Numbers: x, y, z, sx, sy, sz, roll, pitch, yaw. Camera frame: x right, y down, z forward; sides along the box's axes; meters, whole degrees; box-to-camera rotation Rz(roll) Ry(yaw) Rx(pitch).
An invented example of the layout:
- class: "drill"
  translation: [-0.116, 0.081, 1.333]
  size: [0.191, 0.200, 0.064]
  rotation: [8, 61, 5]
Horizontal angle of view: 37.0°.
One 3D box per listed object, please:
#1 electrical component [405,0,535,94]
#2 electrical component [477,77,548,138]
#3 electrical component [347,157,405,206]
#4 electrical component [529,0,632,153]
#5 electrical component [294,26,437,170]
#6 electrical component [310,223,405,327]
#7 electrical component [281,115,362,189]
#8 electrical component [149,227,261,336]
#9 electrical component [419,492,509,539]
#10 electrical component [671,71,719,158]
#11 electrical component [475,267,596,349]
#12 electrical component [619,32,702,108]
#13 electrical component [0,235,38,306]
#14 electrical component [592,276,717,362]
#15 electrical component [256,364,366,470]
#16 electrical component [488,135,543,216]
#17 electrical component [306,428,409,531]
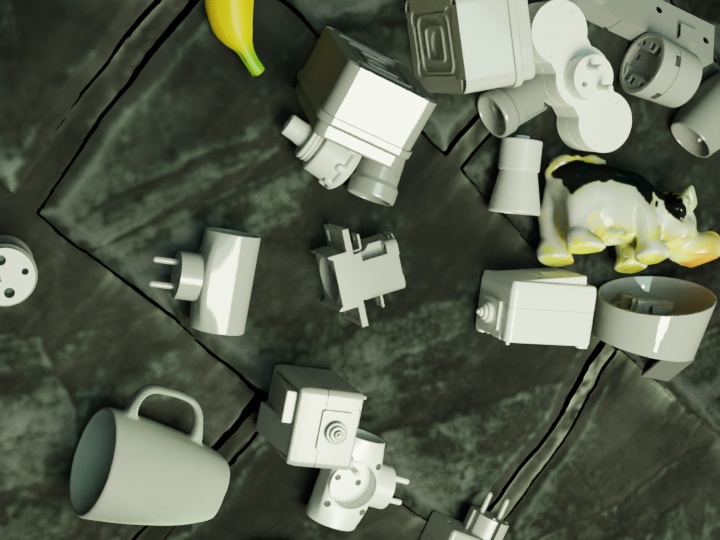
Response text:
- class: "electrical component"
  translation: [0.084, -0.178, 0.829]
  size: [0.057, 0.113, 0.078]
  rotation: [-13, 103, -15]
- class: "electrical component"
  translation: [0.127, -0.137, 0.892]
  size: [0.046, 0.040, 0.040]
  rotation: [-30, 108, -19]
- class: "electrical component"
  translation: [0.015, -0.079, 0.862]
  size: [0.040, 0.040, 0.046]
  rotation: [21, 86, -22]
- class: "electrical component"
  translation: [0.184, -0.159, 0.890]
  size: [0.052, 0.074, 0.138]
  rotation: [-36, 109, -11]
- class: "electrical component"
  translation: [0.001, -0.129, 0.804]
  size: [0.078, 0.113, 0.057]
  rotation: [22, 110, -22]
- class: "electrical component"
  translation: [0.000, 0.000, 0.868]
  size: [0.064, 0.042, 0.081]
  rotation: [-18, 106, -20]
- class: "electrical component"
  translation: [-0.032, -0.097, 0.839]
  size: [0.062, 0.048, 0.048]
  rotation: [34, 87, -16]
- class: "electrical component"
  translation: [-0.121, 0.006, 0.823]
  size: [0.079, 0.043, 0.077]
  rotation: [8, 96, -21]
- class: "electrical component"
  translation: [0.106, 0.232, 0.944]
  size: [0.083, 0.047, 0.075]
  rotation: [25, 90, -22]
- class: "electrical component"
  translation: [0.331, -0.130, 0.965]
  size: [0.077, 0.044, 0.079]
  rotation: [-46, 111, -7]
- class: "electrical component"
  translation: [0.144, 0.029, 0.914]
  size: [0.096, 0.062, 0.061]
  rotation: [4, 98, -21]
- class: "electrical component"
  translation: [0.260, -0.171, 0.927]
  size: [0.047, 0.055, 0.055]
  rotation: [16, 93, -26]
- class: "electrical component"
  translation: [-0.254, 0.000, 0.767]
  size: [0.045, 0.055, 0.045]
  rotation: [-4, 100, -20]
- class: "electrical component"
  translation: [0.254, 0.040, 0.940]
  size: [0.099, 0.099, 0.064]
  rotation: [7, 103, -21]
- class: "electrical component"
  translation: [-0.039, 0.116, 0.844]
  size: [0.061, 0.096, 0.061]
  rotation: [9, 96, -21]
- class: "electrical component"
  translation: [0.133, -0.080, 0.904]
  size: [0.044, 0.044, 0.065]
  rotation: [5, 93, -21]
- class: "electrical component"
  translation: [0.004, 0.177, 0.898]
  size: [0.079, 0.044, 0.077]
  rotation: [19, 92, -22]
